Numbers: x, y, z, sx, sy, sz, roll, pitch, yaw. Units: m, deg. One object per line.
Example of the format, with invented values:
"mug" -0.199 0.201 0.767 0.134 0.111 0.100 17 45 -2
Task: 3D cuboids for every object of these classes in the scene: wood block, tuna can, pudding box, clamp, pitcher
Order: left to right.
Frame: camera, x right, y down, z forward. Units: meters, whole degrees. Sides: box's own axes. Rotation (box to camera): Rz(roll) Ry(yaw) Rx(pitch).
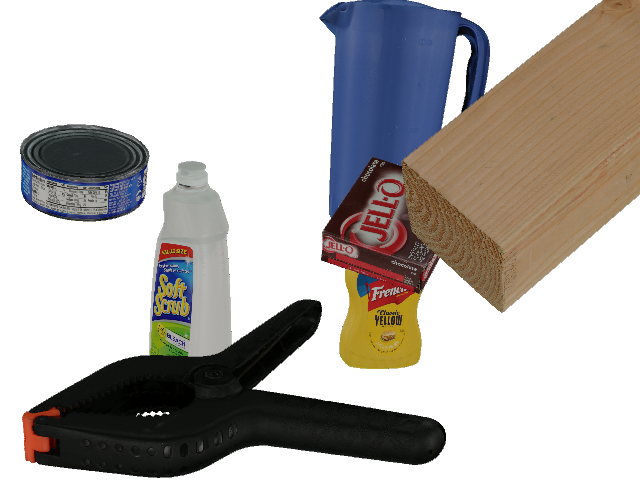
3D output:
"tuna can" -0.161 -0.047 0.729 0.086 0.034 0.086 7 29 -4
"clamp" -0.057 0.083 0.589 0.209 0.036 0.165 -5 24 -18
"pudding box" 0.062 -0.015 0.892 0.090 0.039 0.113 19 43 15
"pitcher" 0.083 -0.135 1.150 0.149 0.243 0.144 12 14 29
"wood block" 0.160 -0.063 0.692 0.091 0.206 0.090 44 -15 28

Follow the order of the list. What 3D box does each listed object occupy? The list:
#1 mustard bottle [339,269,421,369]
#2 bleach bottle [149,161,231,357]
"mustard bottle" 0.076 0.054 1.259 0.096 0.192 0.058 0 14 -13
"bleach bottle" -0.138 0.037 1.112 0.067 0.251 0.103 -20 33 -40
